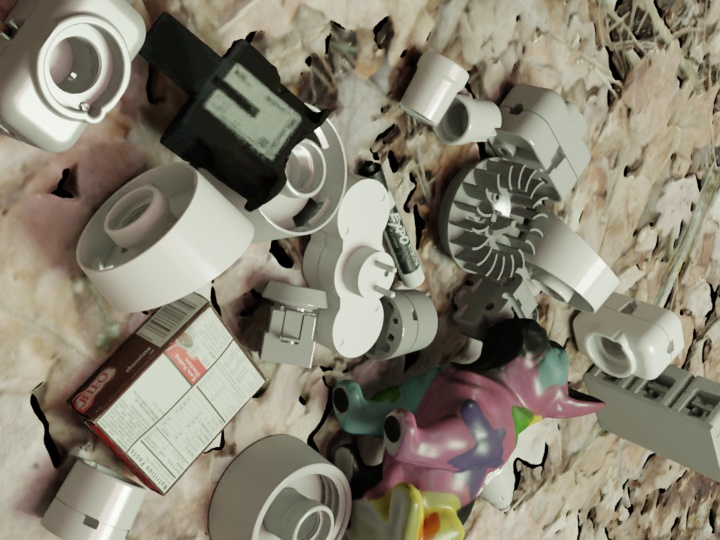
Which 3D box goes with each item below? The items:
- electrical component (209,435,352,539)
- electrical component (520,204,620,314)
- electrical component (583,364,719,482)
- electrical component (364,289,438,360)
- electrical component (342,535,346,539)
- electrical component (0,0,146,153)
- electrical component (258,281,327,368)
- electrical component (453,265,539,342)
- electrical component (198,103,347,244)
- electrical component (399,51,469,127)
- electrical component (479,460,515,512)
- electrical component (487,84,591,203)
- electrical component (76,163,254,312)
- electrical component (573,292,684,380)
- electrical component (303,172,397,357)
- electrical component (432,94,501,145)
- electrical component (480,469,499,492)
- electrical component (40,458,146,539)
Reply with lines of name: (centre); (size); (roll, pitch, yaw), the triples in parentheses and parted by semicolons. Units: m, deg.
electrical component: (-0.054, 0.187, 0.823); (0.108, 0.060, 0.108); (-18, 117, -39)
electrical component: (0.185, -0.008, 0.961); (0.064, 0.099, 0.099); (-55, 135, -6)
electrical component: (0.317, 0.142, 1.104); (0.062, 0.150, 0.089); (-45, 131, -22)
electrical component: (0.028, 0.042, 0.855); (0.047, 0.055, 0.055); (-6, 109, -47)
electrical component: (-0.012, 0.260, 0.900); (0.089, 0.050, 0.055); (-36, 127, -29)
electrical component: (-0.168, -0.116, 0.599); (0.054, 0.059, 0.095); (42, 75, -44)
electrical component: (-0.050, 0.039, 0.777); (0.048, 0.066, 0.055); (10, 89, -7)
electrical component: (0.122, 0.035, 0.942); (0.078, 0.058, 0.057); (-50, 131, -19)
electrical component: (-0.059, -0.067, 0.738); (0.099, 0.064, 0.099); (-2, 92, -45)
electrical component: (0.055, -0.138, 0.825); (0.040, 0.040, 0.046); (29, 90, -46)
electrical component: (0.127, 0.201, 1.020); (0.040, 0.040, 0.078); (-43, 131, -25)
electrical component: (0.155, -0.111, 0.921); (0.059, 0.054, 0.095); (-54, 134, -15)
electrical component: (-0.121, -0.017, 0.658); (0.099, 0.099, 0.064); (-51, 127, -18)
electrical component: (0.261, 0.066, 1.061); (0.059, 0.095, 0.053); (-40, 129, -27)
electrical component: (0.000, 0.000, 0.796); (0.052, 0.074, 0.138); (-13, 114, -41)
electrical component: (0.086, -0.120, 0.861); (0.046, 0.040, 0.040); (-7, 110, -48)
electrical component: (0.085, 0.171, 0.957); (0.066, 0.055, 0.048); (-44, 131, -24)
electrical component: (-0.172, 0.154, 0.701); (0.055, 0.055, 0.047); (36, 75, -45)
